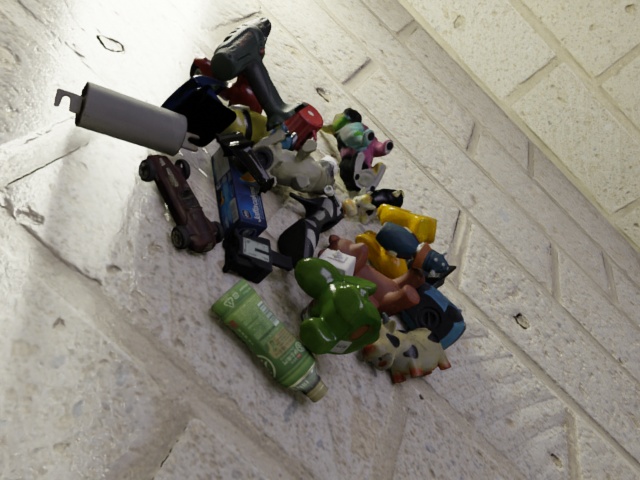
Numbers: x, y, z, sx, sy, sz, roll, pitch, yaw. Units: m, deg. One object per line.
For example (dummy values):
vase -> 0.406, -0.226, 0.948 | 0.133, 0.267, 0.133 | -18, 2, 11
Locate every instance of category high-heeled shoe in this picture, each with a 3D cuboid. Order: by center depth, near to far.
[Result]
high-heeled shoe -> -0.002, -0.003, 1.065 | 0.145, 0.086, 0.249 | 29, 37, -29

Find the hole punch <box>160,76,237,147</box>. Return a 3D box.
hole punch -> -0.237, -0.255, 1.017 | 0.115, 0.142, 0.092 | 23, 42, -53

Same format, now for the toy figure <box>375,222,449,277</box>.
toy figure -> 0.186, 0.019, 1.073 | 0.154, 0.064, 0.058 | 33, 12, 10

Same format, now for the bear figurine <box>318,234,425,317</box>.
bear figurine -> 0.100, 0.058, 1.079 | 0.195, 0.132, 0.120 | 52, 29, -5

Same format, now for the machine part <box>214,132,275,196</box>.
machine part -> -0.134, -0.146, 0.994 | 0.139, 0.039, 0.084 | 54, 31, 12

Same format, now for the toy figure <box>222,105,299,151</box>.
toy figure -> -0.130, -0.227, 1.144 | 0.180, 0.082, 0.089 | 19, 42, -38

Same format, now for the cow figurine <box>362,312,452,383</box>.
cow figurine -> 0.159, 0.206, 1.036 | 0.195, 0.085, 0.127 | 4, 60, -42

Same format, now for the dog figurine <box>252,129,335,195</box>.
dog figurine -> -0.062, -0.146, 1.153 | 0.172, 0.121, 0.190 | 21, -3, 12

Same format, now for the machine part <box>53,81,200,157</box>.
machine part -> -0.319, -0.203, 0.913 | 0.243, 0.079, 0.079 | 15, 47, -33

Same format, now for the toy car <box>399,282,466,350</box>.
toy car -> 0.235, 0.158, 1.162 | 0.162, 0.109, 0.103 | 46, 10, 16

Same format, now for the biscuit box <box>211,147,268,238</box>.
biscuit box -> -0.153, -0.092, 1.006 | 0.062, 0.059, 0.203 | 15, 47, -39

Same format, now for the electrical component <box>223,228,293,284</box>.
electrical component -> -0.110, 0.032, 0.944 | 0.119, 0.048, 0.075 | 20, 45, -35

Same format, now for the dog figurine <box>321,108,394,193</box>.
dog figurine -> 0.074, -0.231, 1.356 | 0.108, 0.191, 0.219 | 12, 15, -37

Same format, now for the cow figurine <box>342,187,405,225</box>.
cow figurine -> 0.131, -0.086, 1.274 | 0.167, 0.098, 0.068 | -6, 68, -49

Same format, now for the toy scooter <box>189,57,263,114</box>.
toy scooter -> -0.180, -0.349, 1.158 | 0.183, 0.135, 0.075 | 36, 35, -19

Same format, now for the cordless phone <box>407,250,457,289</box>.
cordless phone -> 0.217, 0.043, 1.277 | 0.184, 0.088, 0.146 | 47, 34, 17

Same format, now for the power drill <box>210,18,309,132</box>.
power drill -> -0.110, -0.337, 1.088 | 0.207, 0.086, 0.232 | 61, 36, -19

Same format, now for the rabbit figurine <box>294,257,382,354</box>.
rabbit figurine -> 0.030, 0.091, 0.891 | 0.159, 0.121, 0.170 | 11, 35, -46

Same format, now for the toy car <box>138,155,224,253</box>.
toy car -> -0.233, -0.068, 0.908 | 0.089, 0.053, 0.202 | -10, 66, -48

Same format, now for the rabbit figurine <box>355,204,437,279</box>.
rabbit figurine -> 0.159, 0.015, 1.173 | 0.163, 0.173, 0.122 | 14, 12, 16
